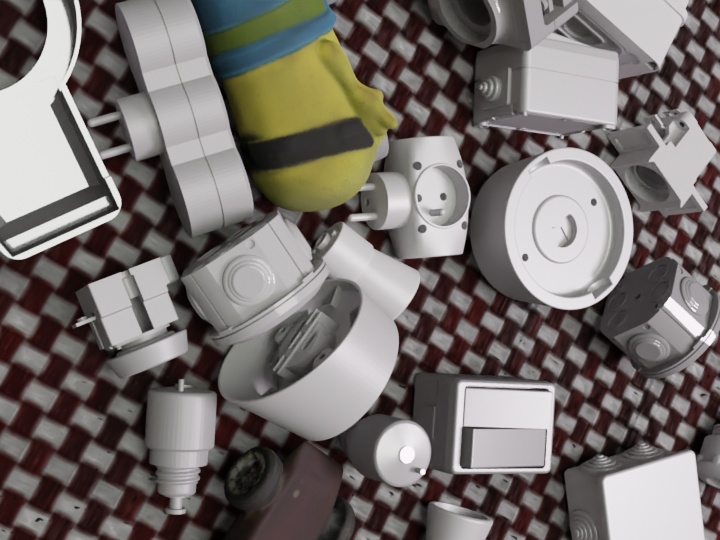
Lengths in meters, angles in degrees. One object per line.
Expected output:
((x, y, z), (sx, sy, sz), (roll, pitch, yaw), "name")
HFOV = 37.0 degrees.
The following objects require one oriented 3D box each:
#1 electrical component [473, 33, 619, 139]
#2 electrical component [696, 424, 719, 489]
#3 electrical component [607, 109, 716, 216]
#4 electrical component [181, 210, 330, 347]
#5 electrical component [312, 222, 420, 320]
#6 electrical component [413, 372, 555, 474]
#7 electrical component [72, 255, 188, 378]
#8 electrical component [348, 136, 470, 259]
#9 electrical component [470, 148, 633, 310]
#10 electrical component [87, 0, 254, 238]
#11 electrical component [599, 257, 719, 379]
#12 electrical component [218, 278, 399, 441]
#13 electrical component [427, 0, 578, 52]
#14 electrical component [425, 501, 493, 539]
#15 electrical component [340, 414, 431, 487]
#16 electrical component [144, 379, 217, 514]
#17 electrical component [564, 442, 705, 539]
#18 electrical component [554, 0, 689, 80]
((0.122, -0.128, 0.737), (0.096, 0.062, 0.061), (4, 88, -28), "electrical component")
((0.288, 0.138, 0.834), (0.048, 0.048, 0.062), (34, 67, -24), "electrical component")
((0.229, -0.082, 0.806), (0.063, 0.042, 0.081), (-47, 110, -22), "electrical component")
((-0.062, 0.005, 0.628), (0.080, 0.080, 0.051), (-38, 101, -23), "electrical component")
((0.000, 0.000, 0.683), (0.065, 0.044, 0.044), (38, 73, -18), "electrical component")
((0.089, 0.103, 0.718), (0.096, 0.061, 0.061), (5, 87, -28), "electrical component")
((-0.128, 0.028, 0.612), (0.066, 0.048, 0.055), (-23, 92, -26), "electrical component")
((0.027, -0.045, 0.696), (0.079, 0.044, 0.077), (-6, 92, -28), "electrical component")
((0.126, -0.027, 0.739), (0.108, 0.060, 0.108), (0, 90, -28), "electrical component")
((-0.117, -0.084, 0.615), (0.074, 0.052, 0.138), (-19, 98, -15), "electrical component")
((0.217, 0.034, 0.777), (0.051, 0.080, 0.080), (40, 72, -16), "electrical component")
((-0.028, 0.050, 0.637), (0.064, 0.099, 0.099), (39, 72, -29), "electrical component")
((0.087, -0.182, 0.699), (0.056, 0.089, 0.050), (-40, 135, -22), "electrical component")
((0.058, 0.191, 0.712), (0.044, 0.044, 0.065), (17, 86, -27), "electrical component")
((0.011, 0.109, 0.666), (0.040, 0.078, 0.040), (0, 90, -29), "electrical component")
((-0.105, 0.102, 0.626), (0.040, 0.040, 0.078), (4, 87, -28), "electrical component")
((0.199, 0.180, 0.782), (0.100, 0.048, 0.099), (-9, 94, -28), "electrical component")
((0.163, -0.189, 0.751), (0.113, 0.078, 0.057), (34, 77, -24), "electrical component")
